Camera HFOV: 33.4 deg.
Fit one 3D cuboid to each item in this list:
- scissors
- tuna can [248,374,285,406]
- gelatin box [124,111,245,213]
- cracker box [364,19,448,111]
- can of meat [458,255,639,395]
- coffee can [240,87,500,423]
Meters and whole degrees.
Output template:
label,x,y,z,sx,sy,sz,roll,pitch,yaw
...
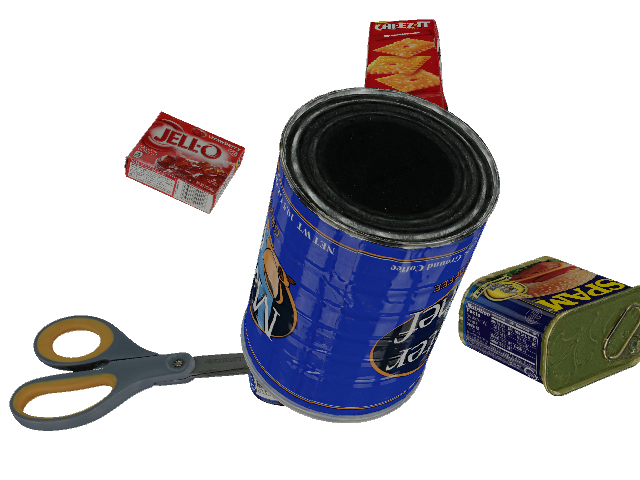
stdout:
label,x,y,z,sx,sy,sz,roll,pitch,yaw
scissors,-0.103,0.071,0.696,0.201,0.016,0.096,-16,45,-8
tuna can,-0.026,0.118,0.992,0.086,0.034,0.086,-7,24,3
gelatin box,-0.125,-0.073,0.983,0.089,0.030,0.073,24,46,3
cracker box,0.079,-0.089,0.952,0.072,0.164,0.213,-2,27,6
can of meat,0.154,0.052,0.707,0.101,0.057,0.084,-15,23,-32
coffee can,0.020,0.010,0.532,0.102,0.103,0.140,0,-42,-14
